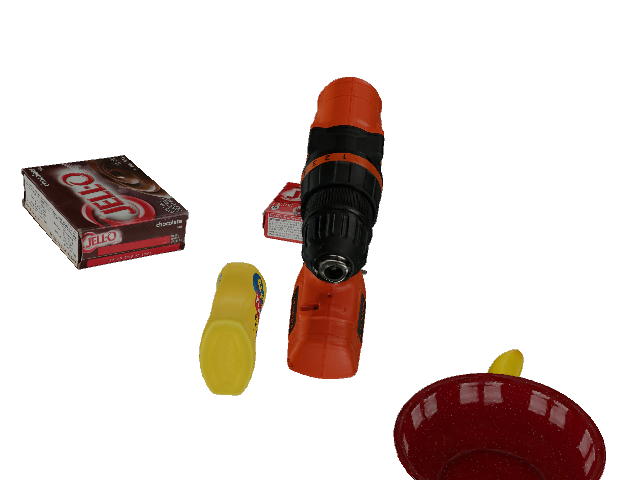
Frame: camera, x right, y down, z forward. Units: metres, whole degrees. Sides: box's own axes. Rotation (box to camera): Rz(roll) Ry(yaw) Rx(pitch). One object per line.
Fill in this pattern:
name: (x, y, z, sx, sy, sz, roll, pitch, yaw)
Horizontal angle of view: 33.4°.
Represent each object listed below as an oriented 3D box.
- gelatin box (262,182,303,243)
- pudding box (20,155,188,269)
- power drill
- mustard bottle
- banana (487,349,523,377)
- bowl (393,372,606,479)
gelatin box: (0.001, -0.023, 0.954, 0.089, 0.030, 0.073, 9, 25, 13)
pudding box: (-0.168, -0.024, 0.823, 0.089, 0.039, 0.114, -11, 31, -35)
power drill: (0.011, 0.008, 0.733, 0.057, 0.188, 0.184, 8, 42, 1)
mustard bottle: (-0.093, 0.079, 1.174, 0.058, 0.096, 0.191, 1, 28, 2)
banana: (0.217, 0.179, 1.185, 0.069, 0.037, 0.198, 11, 25, -14)
bowl: (0.137, 0.174, 0.834, 0.162, 0.055, 0.162, 0, 32, 0)
